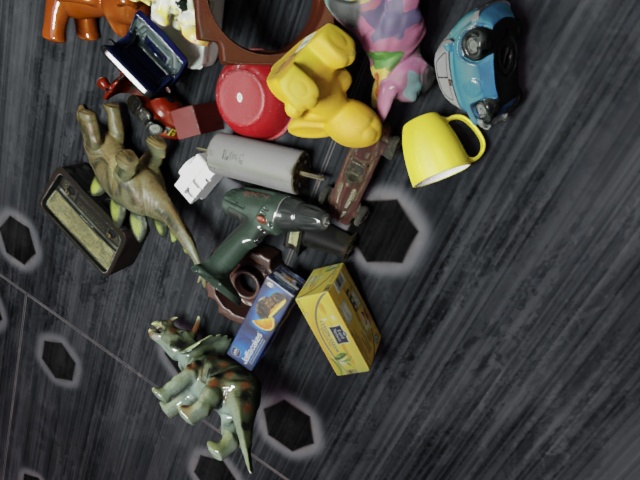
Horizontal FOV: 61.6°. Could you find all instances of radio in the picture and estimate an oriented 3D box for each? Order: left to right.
[{"bbox_3d":[-0.481,-0.048,1.144,0.229,0.073,0.131,44,121,5],"label":"radio"}]

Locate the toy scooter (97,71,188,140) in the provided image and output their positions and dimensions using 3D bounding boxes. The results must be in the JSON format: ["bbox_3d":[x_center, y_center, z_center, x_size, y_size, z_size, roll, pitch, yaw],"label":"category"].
[{"bbox_3d":[-0.318,-0.251,0.960,0.075,0.135,0.184,-39,90,30],"label":"toy scooter"}]

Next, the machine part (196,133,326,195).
[{"bbox_3d":[-0.106,-0.133,0.927,0.243,0.079,0.079,17,114,18],"label":"machine part"}]

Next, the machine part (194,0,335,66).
[{"bbox_3d":[-0.083,-0.360,0.784,0.201,0.087,0.201,-4,110,-14],"label":"machine part"}]

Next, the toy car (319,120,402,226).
[{"bbox_3d":[0.058,-0.106,0.867,0.089,0.053,0.202,31,126,10],"label":"toy car"}]

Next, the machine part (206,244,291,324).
[{"bbox_3d":[-0.136,0.081,1.034,0.180,0.056,0.179,9,112,22],"label":"machine part"}]

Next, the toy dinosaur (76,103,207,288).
[{"bbox_3d":[-0.350,-0.107,1.025,0.472,0.105,0.198,45,139,24],"label":"toy dinosaur"}]

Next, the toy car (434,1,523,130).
[{"bbox_3d":[0.213,-0.237,0.737,0.103,0.109,0.161,15,128,45],"label":"toy car"}]

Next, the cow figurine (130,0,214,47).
[{"bbox_3d":[-0.223,-0.379,0.839,0.167,0.068,0.098,39,113,8],"label":"cow figurine"}]

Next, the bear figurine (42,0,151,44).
[{"bbox_3d":[-0.381,-0.399,0.953,0.196,0.120,0.131,21,119,12],"label":"bear figurine"}]

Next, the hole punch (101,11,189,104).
[{"bbox_3d":[-0.276,-0.298,0.875,0.142,0.116,0.092,43,97,-17],"label":"hole punch"}]

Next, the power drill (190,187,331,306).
[{"bbox_3d":[-0.113,0.004,0.912,0.232,0.086,0.207,25,81,40],"label":"power drill"}]

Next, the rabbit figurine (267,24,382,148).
[{"bbox_3d":[0.008,-0.190,0.763,0.173,0.122,0.162,36,161,-22],"label":"rabbit figurine"}]

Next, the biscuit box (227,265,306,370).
[{"bbox_3d":[-0.099,0.143,0.974,0.063,0.059,0.202,34,120,8],"label":"biscuit box"}]

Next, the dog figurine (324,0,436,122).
[{"bbox_3d":[0.078,-0.284,0.757,0.192,0.109,0.219,3,118,-9],"label":"dog figurine"}]

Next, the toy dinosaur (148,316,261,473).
[{"bbox_3d":[-0.188,0.276,1.012,0.405,0.192,0.131,20,141,40],"label":"toy dinosaur"}]

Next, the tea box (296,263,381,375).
[{"bbox_3d":[0.036,0.137,0.928,0.068,0.098,0.169,-15,111,29],"label":"tea box"}]

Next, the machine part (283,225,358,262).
[{"bbox_3d":[-0.002,-0.003,0.951,0.139,0.039,0.084,16,105,22],"label":"machine part"}]
